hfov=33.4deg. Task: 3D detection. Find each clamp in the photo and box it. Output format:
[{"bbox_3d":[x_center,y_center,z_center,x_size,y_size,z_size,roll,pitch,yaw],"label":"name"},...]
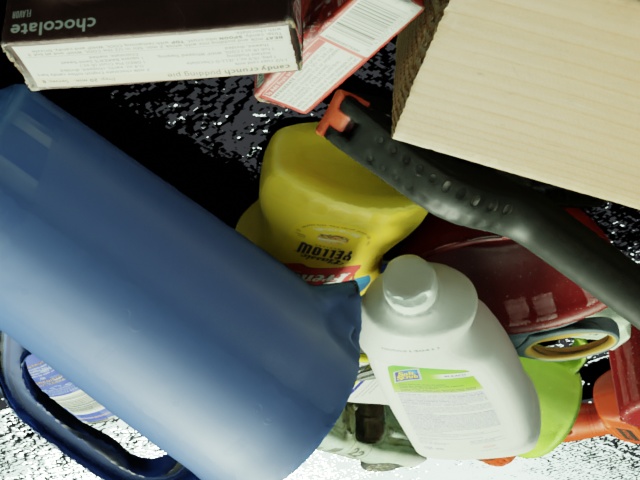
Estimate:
[{"bbox_3d":[0.098,-0.031,0.579,0.210,0.164,0.036,26,116,-7],"label":"clamp"}]

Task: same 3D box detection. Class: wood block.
[{"bbox_3d":[0.141,-0.071,0.433,0.206,0.090,0.091,15,130,-6],"label":"wood block"}]

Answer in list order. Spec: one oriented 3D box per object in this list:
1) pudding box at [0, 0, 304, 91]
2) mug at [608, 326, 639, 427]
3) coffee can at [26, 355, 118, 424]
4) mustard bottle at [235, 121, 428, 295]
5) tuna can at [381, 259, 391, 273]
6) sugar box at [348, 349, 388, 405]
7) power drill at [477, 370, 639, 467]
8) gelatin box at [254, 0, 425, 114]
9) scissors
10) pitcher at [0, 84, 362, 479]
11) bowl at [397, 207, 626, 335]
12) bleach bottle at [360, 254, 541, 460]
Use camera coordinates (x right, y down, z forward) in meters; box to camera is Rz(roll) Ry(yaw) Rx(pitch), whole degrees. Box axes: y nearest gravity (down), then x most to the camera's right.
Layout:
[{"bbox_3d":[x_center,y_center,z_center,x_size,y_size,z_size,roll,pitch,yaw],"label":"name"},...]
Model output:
[{"bbox_3d":[-0.063,-0.108,0.422,0.113,0.090,0.039,-5,153,7],"label":"pudding box"},{"bbox_3d":[0.274,0.095,0.838,0.093,0.081,0.117,-1,152,-2],"label":"mug"},{"bbox_3d":[-0.176,0.053,0.711,0.103,0.103,0.140,-8,152,13],"label":"coffee can"},{"bbox_3d":[-0.004,0.001,0.668,0.096,0.058,0.192,10,151,-12],"label":"mustard bottle"},{"bbox_3d":[0.043,0.048,0.786,0.086,0.034,0.086,-1,152,-1],"label":"tuna can"},{"bbox_3d":[0.008,0.095,0.864,0.176,0.048,0.093,5,150,-20],"label":"sugar box"},{"bbox_3d":[0.202,0.164,0.996,0.188,0.057,0.184,-13,154,26],"label":"power drill"},{"bbox_3d":[0.005,-0.106,0.448,0.030,0.073,0.089,17,148,-29],"label":"gelatin box"},{"bbox_3d":[0.119,0.070,0.788,0.202,0.016,0.096,-6,140,7],"label":"scissors"},{"bbox_3d":[-0.109,0.036,0.589,0.242,0.149,0.145,39,150,-24],"label":"pitcher"},{"bbox_3d":[0.117,0.010,0.692,0.162,0.055,0.162,-1,153,-1],"label":"bowl"},{"bbox_3d":[0.085,0.077,0.694,0.103,0.068,0.250,-7,151,11],"label":"bleach bottle"}]
